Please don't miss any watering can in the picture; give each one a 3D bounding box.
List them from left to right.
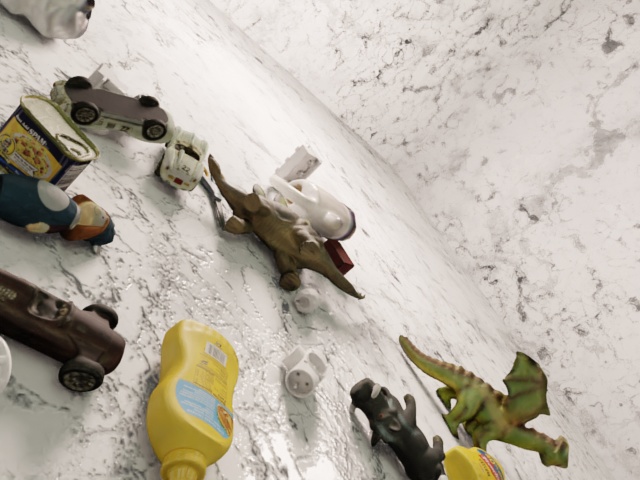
[{"bbox_3d":[0.004,-0.062,1.224,0.222,0.104,0.353,30,6,-40],"label":"watering can"}]

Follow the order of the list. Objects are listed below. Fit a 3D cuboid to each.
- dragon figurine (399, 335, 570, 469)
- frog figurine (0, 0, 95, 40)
[{"bbox_3d":[0.372,0.328,1.113,0.413,0.240,0.123,54,22,12],"label":"dragon figurine"},{"bbox_3d":[-0.494,-0.411,0.899,0.161,0.120,0.139,-21,75,-34],"label":"frog figurine"}]
